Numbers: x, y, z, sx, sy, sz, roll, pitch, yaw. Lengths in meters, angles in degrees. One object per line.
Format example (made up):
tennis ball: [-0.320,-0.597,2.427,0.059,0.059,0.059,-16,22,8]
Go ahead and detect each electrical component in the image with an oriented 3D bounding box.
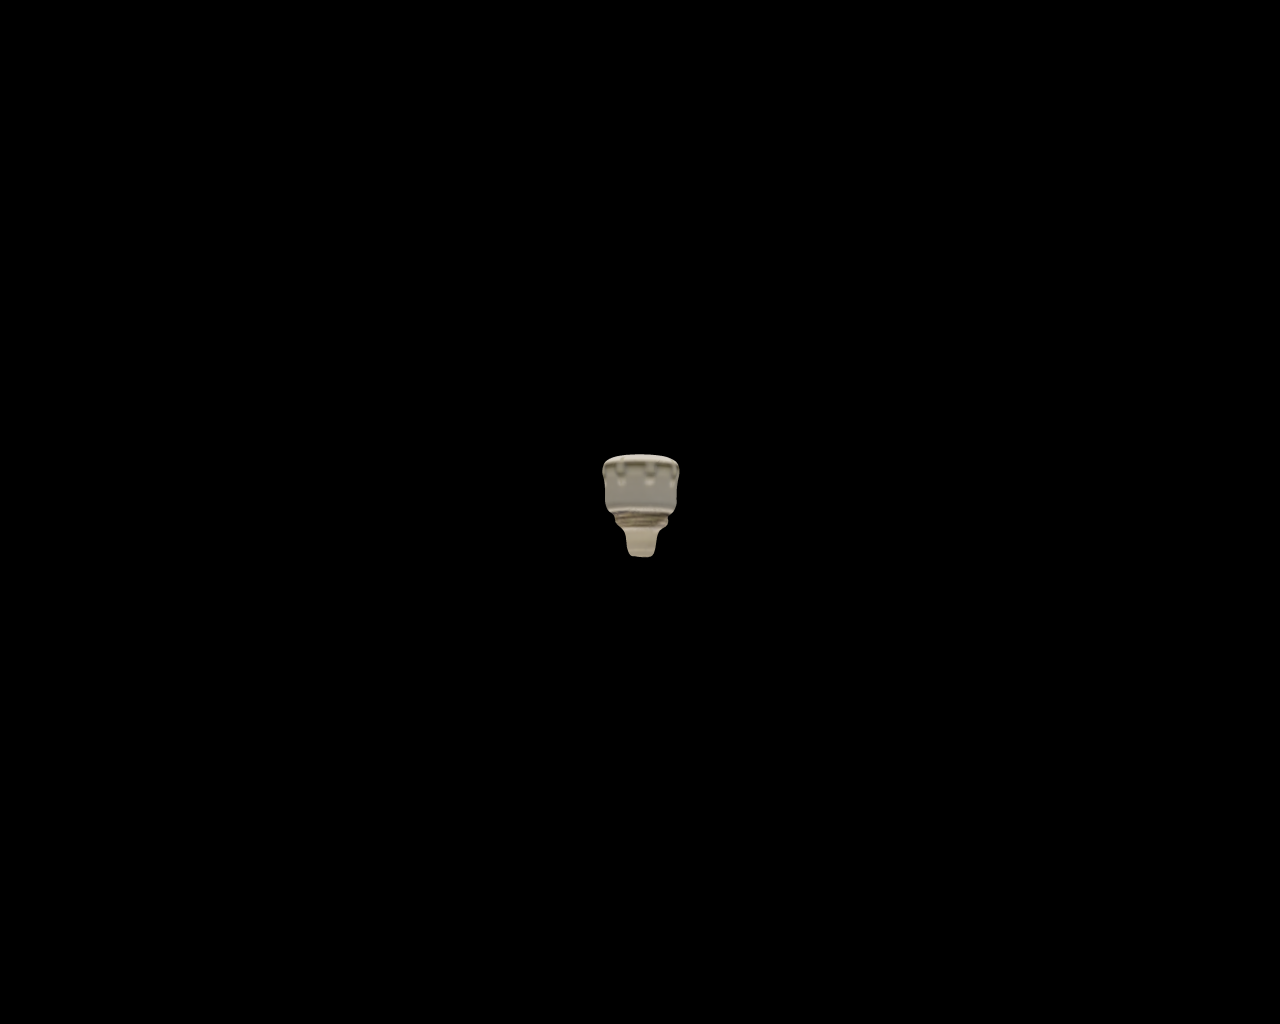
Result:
electrical component: [0.001,-0.003,0.650,0.048,0.062,0.048,0,-4,0]
